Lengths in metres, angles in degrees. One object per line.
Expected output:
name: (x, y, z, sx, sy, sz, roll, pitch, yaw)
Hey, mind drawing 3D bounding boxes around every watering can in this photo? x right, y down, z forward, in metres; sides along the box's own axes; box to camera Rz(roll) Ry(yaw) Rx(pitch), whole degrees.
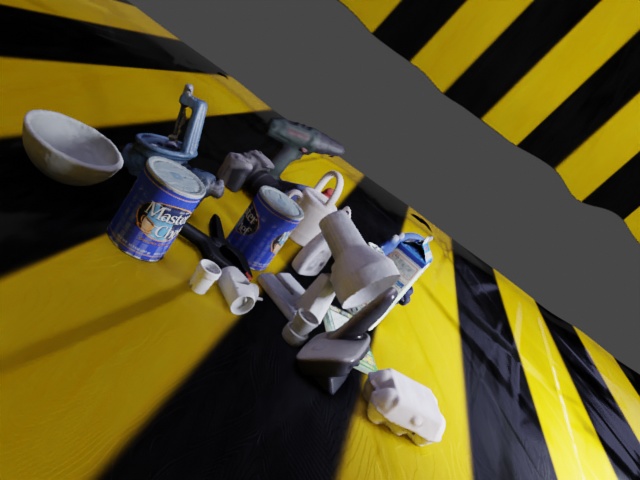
watering can: (-0.002, -0.084, 1.412, 0.173, 0.194, 0.100, 12, 31, -52)

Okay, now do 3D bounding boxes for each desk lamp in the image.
desk lamp: (0.018, 0.065, 1.061, 0.202, 0.213, 0.118, 46, 20, 25)

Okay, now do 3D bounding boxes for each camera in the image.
camera: (-0.161, -0.158, 1.444, 0.136, 0.100, 0.144, 44, 19, 20)

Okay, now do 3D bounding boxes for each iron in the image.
iron: (0.232, 0.030, 1.652, 0.259, 0.141, 0.118, 11, 32, -54)

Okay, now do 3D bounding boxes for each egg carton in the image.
egg carton: (0.144, 0.288, 0.984, 0.151, 0.069, 0.107, 31, 19, -19)

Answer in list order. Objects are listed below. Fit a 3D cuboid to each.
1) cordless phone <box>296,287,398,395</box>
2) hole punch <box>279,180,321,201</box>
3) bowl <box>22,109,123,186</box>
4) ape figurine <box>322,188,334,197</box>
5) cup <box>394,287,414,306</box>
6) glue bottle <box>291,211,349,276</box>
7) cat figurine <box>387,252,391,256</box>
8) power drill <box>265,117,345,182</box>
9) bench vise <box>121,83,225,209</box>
cordless phone: (0.053, 0.153, 0.958, 0.094, 0.185, 0.148, 39, 18, 5)
hole punch: (-0.061, -0.128, 1.572, 0.109, 0.091, 0.100, 20, 25, -43)
bowl: (-0.424, -0.141, 0.962, 0.168, 0.074, 0.167, 33, 19, -12)
ape figurine: (0.008, -0.114, 1.663, 0.078, 0.092, 0.076, 37, 18, -2)
cup: (0.165, 0.134, 1.352, 0.092, 0.095, 0.117, 25, 22, -32)
glue bottle: (0.012, 0.004, 1.257, 0.078, 0.173, 0.037, 11, 32, -54)
cat figurine: (0.181, 0.076, 1.485, 0.067, 0.117, 0.127, 32, 19, -16)
power drill: (-0.074, -0.236, 1.621, 0.230, 0.208, 0.075, 29, 20, -24)
bench vise: (-0.259, -0.178, 1.123, 0.208, 0.219, 0.121, 33, 19, -14)
